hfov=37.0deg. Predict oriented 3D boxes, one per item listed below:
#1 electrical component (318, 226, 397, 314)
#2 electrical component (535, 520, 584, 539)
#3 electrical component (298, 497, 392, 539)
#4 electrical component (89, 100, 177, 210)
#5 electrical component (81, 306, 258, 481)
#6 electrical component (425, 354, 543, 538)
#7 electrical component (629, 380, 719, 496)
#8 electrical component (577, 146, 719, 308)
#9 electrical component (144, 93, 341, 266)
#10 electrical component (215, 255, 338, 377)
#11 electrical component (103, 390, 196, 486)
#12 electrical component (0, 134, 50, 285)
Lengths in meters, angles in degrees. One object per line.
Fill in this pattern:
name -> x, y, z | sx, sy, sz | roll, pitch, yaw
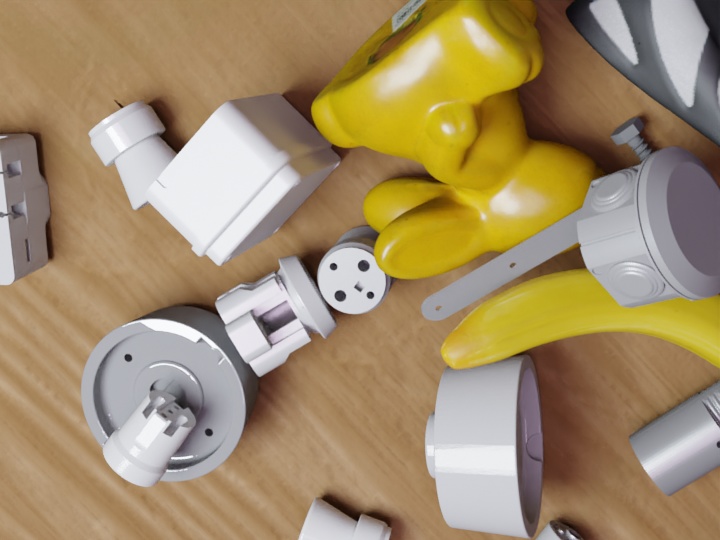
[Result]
electrical component -> 0.000, 0.000, 0.661 | 0.045, 0.055, 0.045 | 2, 104, 10
electrical component -> 0.120, 0.195, 0.696 | 0.044, 0.044, 0.065 | 35, 103, 1
electrical component -> -0.011, 0.181, 0.714 | 0.055, 0.045, 0.045 | 19, 106, 5
electrical component -> -0.137, -0.072, 0.674 | 0.045, 0.045, 0.055 | -31, 96, 16
electrical component -> -0.118, 0.075, 0.698 | 0.108, 0.060, 0.108 | 2, 104, 10
electrical component -> 0.073, 0.106, 0.649 | 0.060, 0.108, 0.108 | -3, 103, 17
electrical component -> 0.210, 0.098, 0.652 | 0.081, 0.043, 0.043 | -36, 95, 16
electrical component -> 0.157, -0.021, 0.567 | 0.051, 0.080, 0.080 | -18, 102, 46
electrical component -> -0.064, -0.055, 0.629 | 0.057, 0.113, 0.078 | 45, 107, 1
electrical component -> -0.051, 0.027, 0.669 | 0.057, 0.078, 0.058 | -30, 97, 0
electrical component -> -0.127, 0.101, 0.653 | 0.040, 0.040, 0.046 | 38, 102, 0
electrical component -> -0.237, -0.041, 0.694 | 0.050, 0.055, 0.089 | 0, 104, 10
